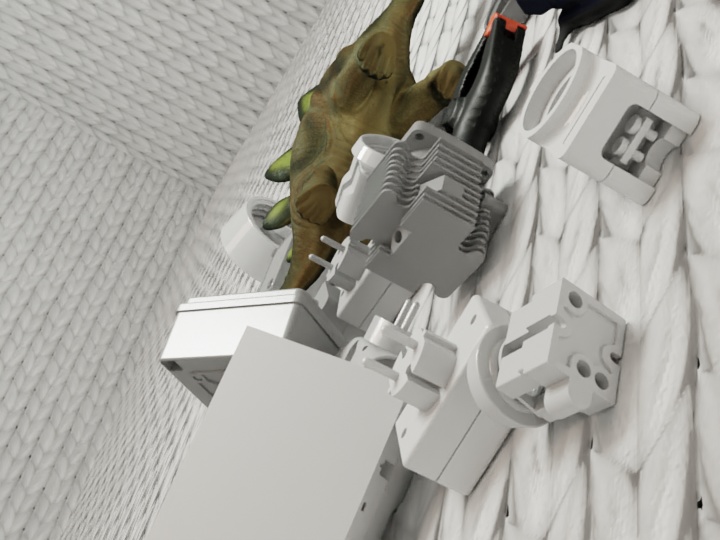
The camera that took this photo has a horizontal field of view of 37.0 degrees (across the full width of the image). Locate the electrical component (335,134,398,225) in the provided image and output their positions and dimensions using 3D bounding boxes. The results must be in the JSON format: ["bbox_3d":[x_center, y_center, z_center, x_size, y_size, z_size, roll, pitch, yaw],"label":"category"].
[{"bbox_3d":[0.016,-0.064,0.791,0.078,0.058,0.057,-99,25,-64],"label":"electrical component"}]

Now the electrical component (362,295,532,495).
[{"bbox_3d":[0.039,0.053,0.529,0.083,0.076,0.047,-60,11,14],"label":"electrical component"}]

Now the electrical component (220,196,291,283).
[{"bbox_3d":[-0.099,-0.038,1.241,0.060,0.108,0.108,-50,17,27],"label":"electrical component"}]

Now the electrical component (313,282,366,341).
[{"bbox_3d":[-0.031,0.061,0.852,0.089,0.056,0.050,-60,12,10],"label":"electrical component"}]

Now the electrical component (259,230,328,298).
[{"bbox_3d":[-0.060,0.006,1.081,0.061,0.061,0.096,-46,20,52],"label":"electrical component"}]

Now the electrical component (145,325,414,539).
[{"bbox_3d":[-0.046,0.139,0.590,0.186,0.105,0.060,-66,-26,-14],"label":"electrical component"}]

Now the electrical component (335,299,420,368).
[{"bbox_3d":[0.017,0.055,0.692,0.079,0.043,0.077,-63,12,-2],"label":"electrical component"}]

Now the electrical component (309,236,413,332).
[{"bbox_3d":[0.000,0.000,0.803,0.065,0.077,0.047,-55,14,30],"label":"electrical component"}]

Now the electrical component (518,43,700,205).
[{"bbox_3d":[0.116,-0.075,0.530,0.050,0.056,0.089,-60,12,13],"label":"electrical component"}]

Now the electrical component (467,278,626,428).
[{"bbox_3d":[0.079,0.040,0.463,0.055,0.048,0.066,-37,27,47],"label":"electrical component"}]

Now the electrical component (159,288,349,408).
[{"bbox_3d":[-0.066,0.068,0.763,0.109,0.108,0.056,-5,51,29],"label":"electrical component"}]
